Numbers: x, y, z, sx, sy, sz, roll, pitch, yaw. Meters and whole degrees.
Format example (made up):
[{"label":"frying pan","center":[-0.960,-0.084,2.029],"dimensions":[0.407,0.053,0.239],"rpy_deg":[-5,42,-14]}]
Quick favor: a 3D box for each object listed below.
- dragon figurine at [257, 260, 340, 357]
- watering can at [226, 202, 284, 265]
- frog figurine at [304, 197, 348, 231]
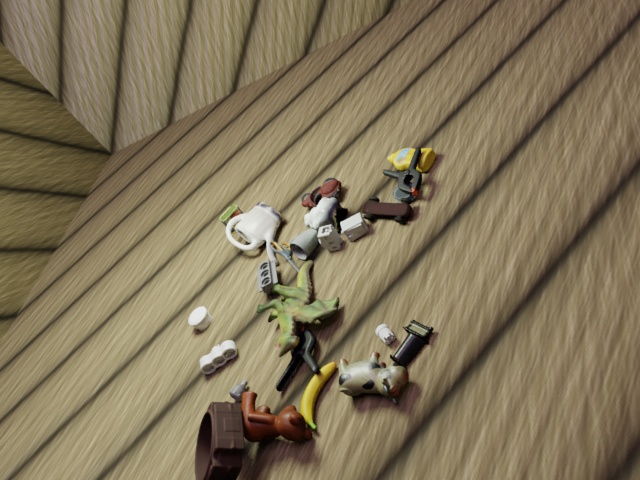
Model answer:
[{"label":"dragon figurine","center":[-0.046,0.208,1.676],"dimensions":[0.243,0.119,0.418],"rpy_deg":[10,43,31]},{"label":"watering can","center":[-0.231,-0.033,2.083],"dimensions":[0.351,0.102,0.227],"rpy_deg":[27,66,36]},{"label":"frog figurine","center":[0.006,-0.098,1.942],"dimensions":[0.160,0.121,0.139],"rpy_deg":[8,74,30]}]
